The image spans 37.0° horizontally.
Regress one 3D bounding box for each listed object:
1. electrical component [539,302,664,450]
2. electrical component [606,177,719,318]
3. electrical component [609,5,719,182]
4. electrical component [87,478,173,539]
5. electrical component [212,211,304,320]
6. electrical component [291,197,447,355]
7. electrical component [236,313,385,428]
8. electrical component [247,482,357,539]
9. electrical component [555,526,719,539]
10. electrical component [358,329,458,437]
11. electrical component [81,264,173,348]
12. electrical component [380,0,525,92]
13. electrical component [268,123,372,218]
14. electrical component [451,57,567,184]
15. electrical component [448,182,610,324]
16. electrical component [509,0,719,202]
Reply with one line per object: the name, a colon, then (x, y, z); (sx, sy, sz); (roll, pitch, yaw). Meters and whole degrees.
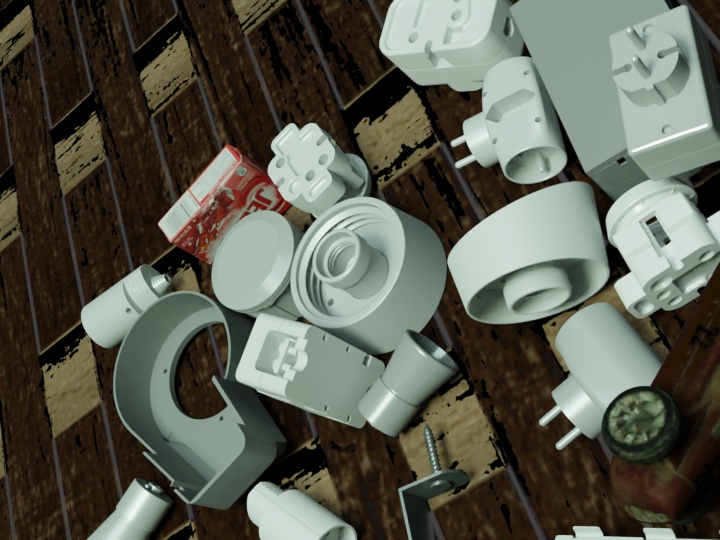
electrical component: (0.140, 0.072, 0.629); (0.079, 0.044, 0.077); (-44, 49, 13)
electrical component: (0.181, -0.017, 0.633); (0.078, 0.058, 0.057); (-35, 54, 19)
electrical component: (0.163, -0.105, 0.590); (0.047, 0.076, 0.083); (-19, 59, 30)
electrical component: (-0.173, 0.192, 0.818); (0.044, 0.044, 0.065); (29, 83, 42)
electrical component: (-0.070, -0.001, 0.823); (0.080, 0.051, 0.080); (-17, 60, 31)
electrical component: (0.000, 0.000, 0.762); (0.108, 0.060, 0.108); (-17, 60, 31)
electrical component: (-0.036, 0.068, 0.737); (0.056, 0.089, 0.050); (12, 76, 41)
electrical component: (-0.045, 0.172, 0.726); (0.081, 0.043, 0.043); (25, 85, 42)
electrical component: (0.156, 0.173, 0.554); (0.121, 0.078, 0.063); (-8, 43, 35)
electrical component: (0.029, 0.078, 0.716); (0.065, 0.044, 0.044); (-53, 48, 11)
electrical component: (-0.192, 0.028, 0.909); (0.081, 0.043, 0.043); (-33, 52, 21)
electrical component: (0.071, -0.169, 0.789); (0.095, 0.059, 0.053); (3, 71, 39)
electrical component: (-0.028, -0.070, 0.820); (0.058, 0.057, 0.078); (-45, 49, 12)
electrical component: (0.098, -0.096, 0.743); (0.079, 0.043, 0.077); (-25, 56, 27)
electrical component: (0.104, -0.009, 0.664); (0.099, 0.099, 0.064); (-26, 62, 26)
electrical component: (0.170, -0.128, 0.690); (0.089, 0.062, 0.150); (-32, 53, 22)
